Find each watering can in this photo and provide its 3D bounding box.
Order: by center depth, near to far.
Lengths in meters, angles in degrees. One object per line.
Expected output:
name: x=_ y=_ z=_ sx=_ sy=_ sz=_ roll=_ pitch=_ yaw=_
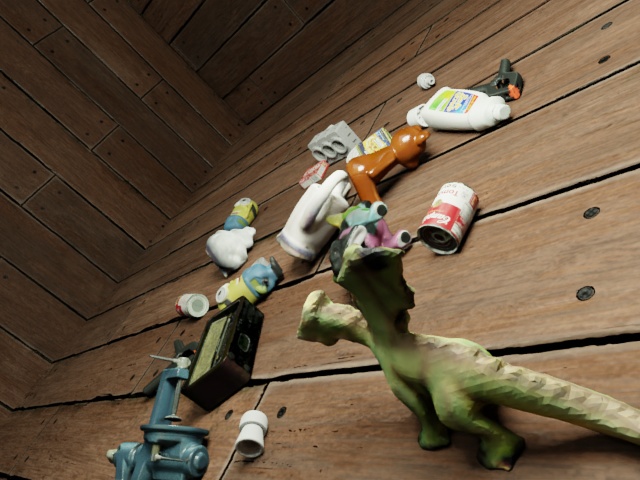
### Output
watering can: x=0.004 y=-0.061 z=1.205 sx=0.223 sy=0.104 sz=0.348 roll=-57 pitch=-6 yaw=7

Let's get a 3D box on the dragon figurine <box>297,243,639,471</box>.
dragon figurine: x=0.107 y=0.102 z=0.529 sx=0.406 sy=0.240 sz=0.124 roll=-18 pitch=29 yaw=55

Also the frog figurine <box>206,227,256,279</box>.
frog figurine: x=-0.259 y=0.016 z=1.554 sx=0.160 sy=0.120 sz=0.139 roll=-39 pitch=52 yaw=-10
